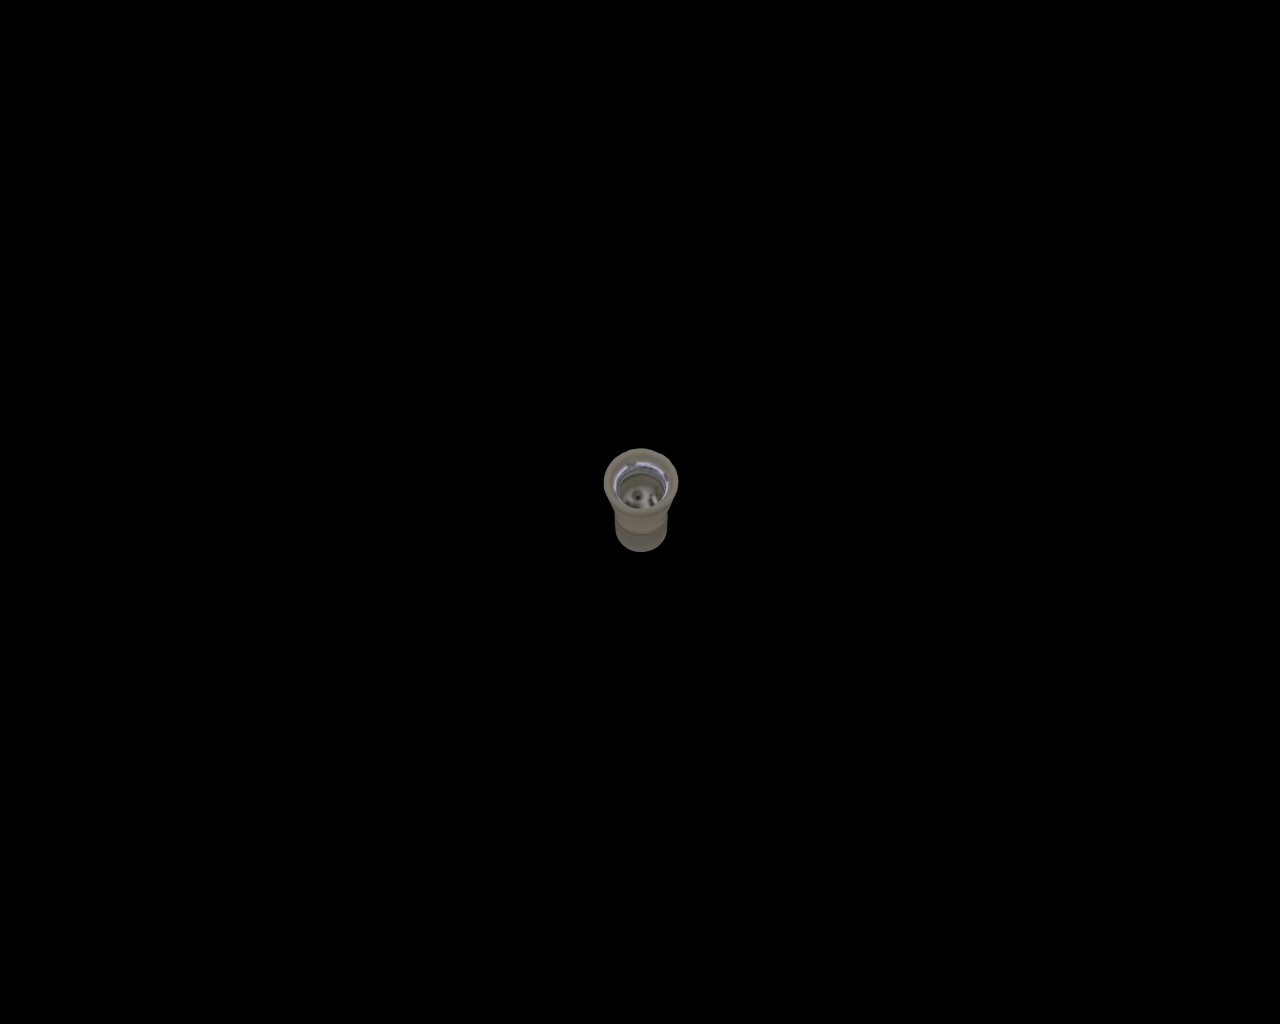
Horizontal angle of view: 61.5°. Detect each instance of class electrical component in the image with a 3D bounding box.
[{"bbox_3d":[0.001,-0.003,0.650,0.044,0.044,0.065,0,-31,0],"label":"electrical component"}]
